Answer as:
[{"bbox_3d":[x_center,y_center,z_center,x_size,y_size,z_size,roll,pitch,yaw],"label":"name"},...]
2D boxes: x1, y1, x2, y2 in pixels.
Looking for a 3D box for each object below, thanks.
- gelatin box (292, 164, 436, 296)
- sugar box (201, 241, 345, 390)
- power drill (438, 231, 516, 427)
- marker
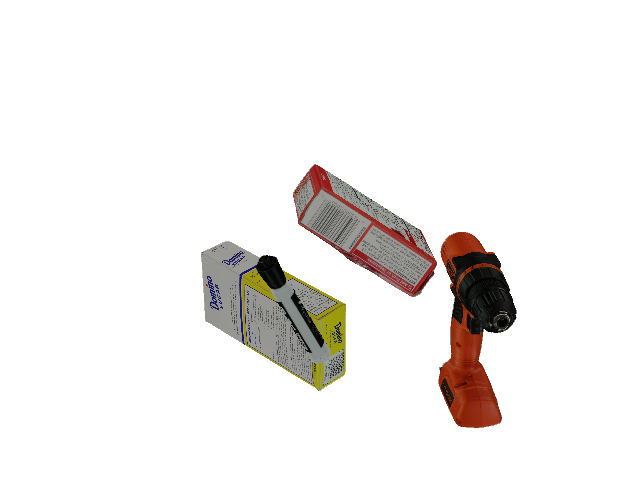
[{"bbox_3d":[0.027,-0.007,0.672,0.089,0.030,0.073,33,11,-12],"label":"gelatin box"},{"bbox_3d":[-0.050,0.075,1.109,0.048,0.093,0.176,-26,41,-36],"label":"sugar box"},{"bbox_3d":[0.168,0.104,1.149,0.057,0.188,0.184,-2,24,-4],"label":"power drill"},{"bbox_3d":[-0.022,0.057,0.884,0.020,0.121,0.020,-17,38,14],"label":"marker"}]
